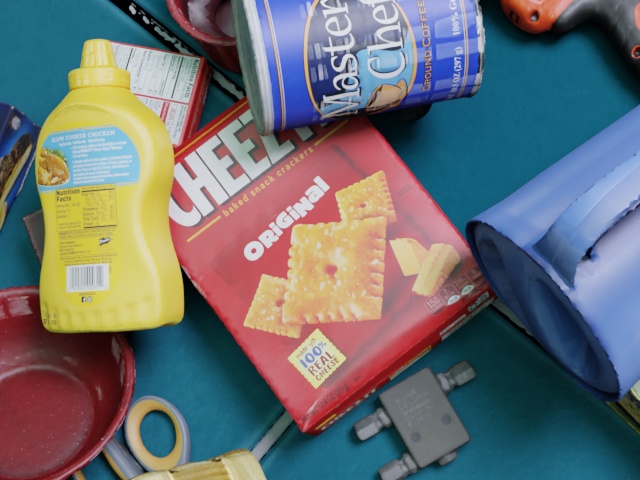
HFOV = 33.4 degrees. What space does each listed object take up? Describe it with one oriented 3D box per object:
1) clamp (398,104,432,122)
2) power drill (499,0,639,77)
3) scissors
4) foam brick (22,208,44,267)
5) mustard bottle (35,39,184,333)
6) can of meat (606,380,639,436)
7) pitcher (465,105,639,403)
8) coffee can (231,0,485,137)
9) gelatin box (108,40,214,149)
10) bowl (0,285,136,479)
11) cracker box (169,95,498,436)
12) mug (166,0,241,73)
[{"bbox_3d":[0.097,-0.194,0.749,0.210,0.036,0.164,-30,76,22],"label":"clamp"},{"bbox_3d":[0.249,-0.175,0.746,0.184,0.057,0.188,-44,74,1],"label":"power drill"},{"bbox_3d":[-0.088,0.188,0.738,0.202,0.016,0.096,36,86,13],"label":"scissors"},{"bbox_3d":[-0.162,-0.005,0.768,0.078,0.051,0.053,-25,77,2],"label":"foam brick"},{"bbox_3d":[-0.142,-0.036,0.705,0.096,0.058,0.191,-4,89,25],"label":"mustard bottle"},{"bbox_3d":[0.233,0.107,0.677,0.057,0.084,0.102,-43,77,-3],"label":"can of meat"},{"bbox_3d":[0.216,-0.031,0.621,0.242,0.149,0.145,-38,111,-6],"label":"pitcher"},{"bbox_3d":[0.021,-0.129,0.678,0.140,0.103,0.103,-11,77,-7],"label":"coffee can"},{"bbox_3d":[-0.131,-0.105,0.795,0.089,0.030,0.073,12,79,10],"label":"gelatin box"},{"bbox_3d":[-0.204,0.112,0.731,0.162,0.055,0.162,0,52,0],"label":"bowl"},{"bbox_3d":[-0.005,0.001,0.736,0.164,0.072,0.214,-37,76,-1],"label":"cracker box"},{"bbox_3d":[-0.060,-0.182,0.774,0.093,0.081,0.117,-16,78,4],"label":"mug"}]
